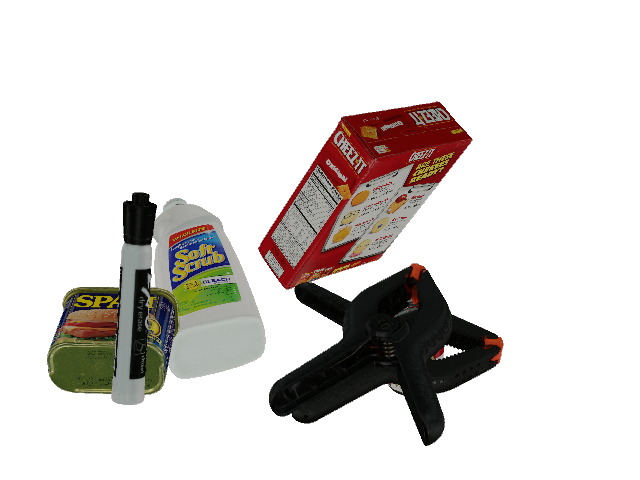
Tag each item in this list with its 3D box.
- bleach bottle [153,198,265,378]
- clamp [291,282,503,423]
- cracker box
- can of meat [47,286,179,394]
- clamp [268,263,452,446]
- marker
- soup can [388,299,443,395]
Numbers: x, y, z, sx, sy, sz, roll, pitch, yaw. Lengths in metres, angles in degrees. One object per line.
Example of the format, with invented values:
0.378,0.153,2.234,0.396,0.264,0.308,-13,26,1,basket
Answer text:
-0.136,0.035,1.123,0.102,0.068,0.251,-12,37,-13,bleach bottle
0.069,0.113,1.026,0.210,0.164,0.036,5,-43,4,clamp
0.045,-0.051,1.183,0.163,0.072,0.214,-16,-30,-44,cracker box
-0.175,0.085,0.907,0.102,0.057,0.084,1,29,-1,can of meat
0.054,0.078,0.749,0.120,0.039,0.171,19,44,24,clamp
-0.106,0.033,0.605,0.020,0.121,0.020,5,10,-1,marker
0.114,0.127,1.276,0.068,0.102,0.068,1,22,-1,soup can
